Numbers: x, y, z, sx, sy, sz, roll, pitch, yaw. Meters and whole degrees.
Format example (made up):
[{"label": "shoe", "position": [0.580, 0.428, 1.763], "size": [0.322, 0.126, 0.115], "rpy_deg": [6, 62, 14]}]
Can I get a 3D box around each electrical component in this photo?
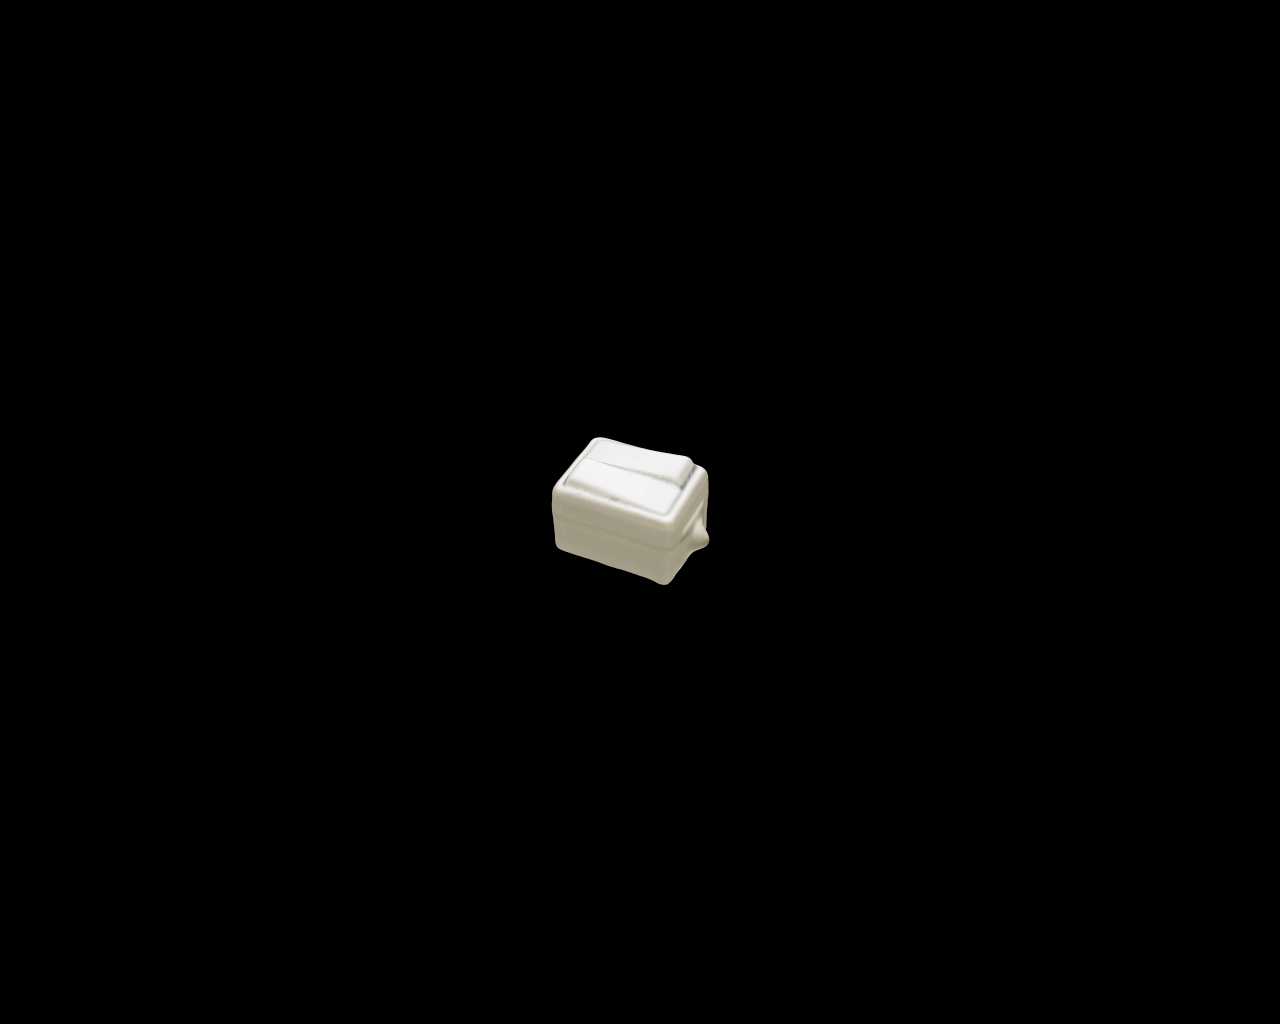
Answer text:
[{"label": "electrical component", "position": [0.001, -0.003, 0.650], "size": [0.096, 0.061, 0.062], "rpy_deg": [18, 44, 19]}]
